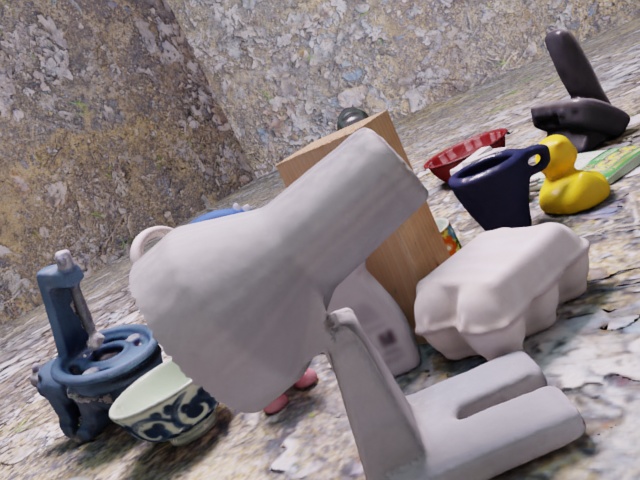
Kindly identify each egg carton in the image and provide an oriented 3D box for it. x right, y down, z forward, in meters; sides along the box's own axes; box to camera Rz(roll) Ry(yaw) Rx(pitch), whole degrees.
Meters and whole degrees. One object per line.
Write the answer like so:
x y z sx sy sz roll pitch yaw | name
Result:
0.152 0.041 0.482 0.151 0.069 0.107 -34 14 -31 | egg carton

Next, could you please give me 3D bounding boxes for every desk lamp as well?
0.018 0.053 0.360 0.203 0.214 0.118 -26 12 3 | desk lamp

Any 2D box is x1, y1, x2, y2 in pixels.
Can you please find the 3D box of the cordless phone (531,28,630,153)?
0.380 -0.233 0.887 0.094 0.185 0.147 -28 12 -10 | cordless phone

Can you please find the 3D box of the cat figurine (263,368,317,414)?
-0.060 0.099 0.561 0.067 0.118 0.127 -33 14 -27 | cat figurine

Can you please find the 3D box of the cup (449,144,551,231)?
0.222 -0.053 0.671 0.117 0.095 0.091 -24 12 10 | cup

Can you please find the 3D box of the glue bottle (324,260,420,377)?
0.020 0.044 0.494 0.078 0.173 0.037 -24 13 11 | glue bottle

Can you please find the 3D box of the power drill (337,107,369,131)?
0.094 -0.158 1.113 0.075 0.208 0.229 -25 12 5 | power drill

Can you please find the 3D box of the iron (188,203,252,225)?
-0.212 -0.008 1.280 0.258 0.141 0.118 -27 12 -1 | iron

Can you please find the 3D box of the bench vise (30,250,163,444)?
-0.285 0.129 0.661 0.207 0.220 0.121 -24 12 12 | bench vise

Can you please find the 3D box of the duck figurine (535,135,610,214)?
0.289 -0.082 0.678 0.077 0.086 0.104 -26 12 2 | duck figurine

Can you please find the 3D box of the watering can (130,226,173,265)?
-0.165 0.068 0.728 0.172 0.194 0.101 -22 13 17 | watering can
